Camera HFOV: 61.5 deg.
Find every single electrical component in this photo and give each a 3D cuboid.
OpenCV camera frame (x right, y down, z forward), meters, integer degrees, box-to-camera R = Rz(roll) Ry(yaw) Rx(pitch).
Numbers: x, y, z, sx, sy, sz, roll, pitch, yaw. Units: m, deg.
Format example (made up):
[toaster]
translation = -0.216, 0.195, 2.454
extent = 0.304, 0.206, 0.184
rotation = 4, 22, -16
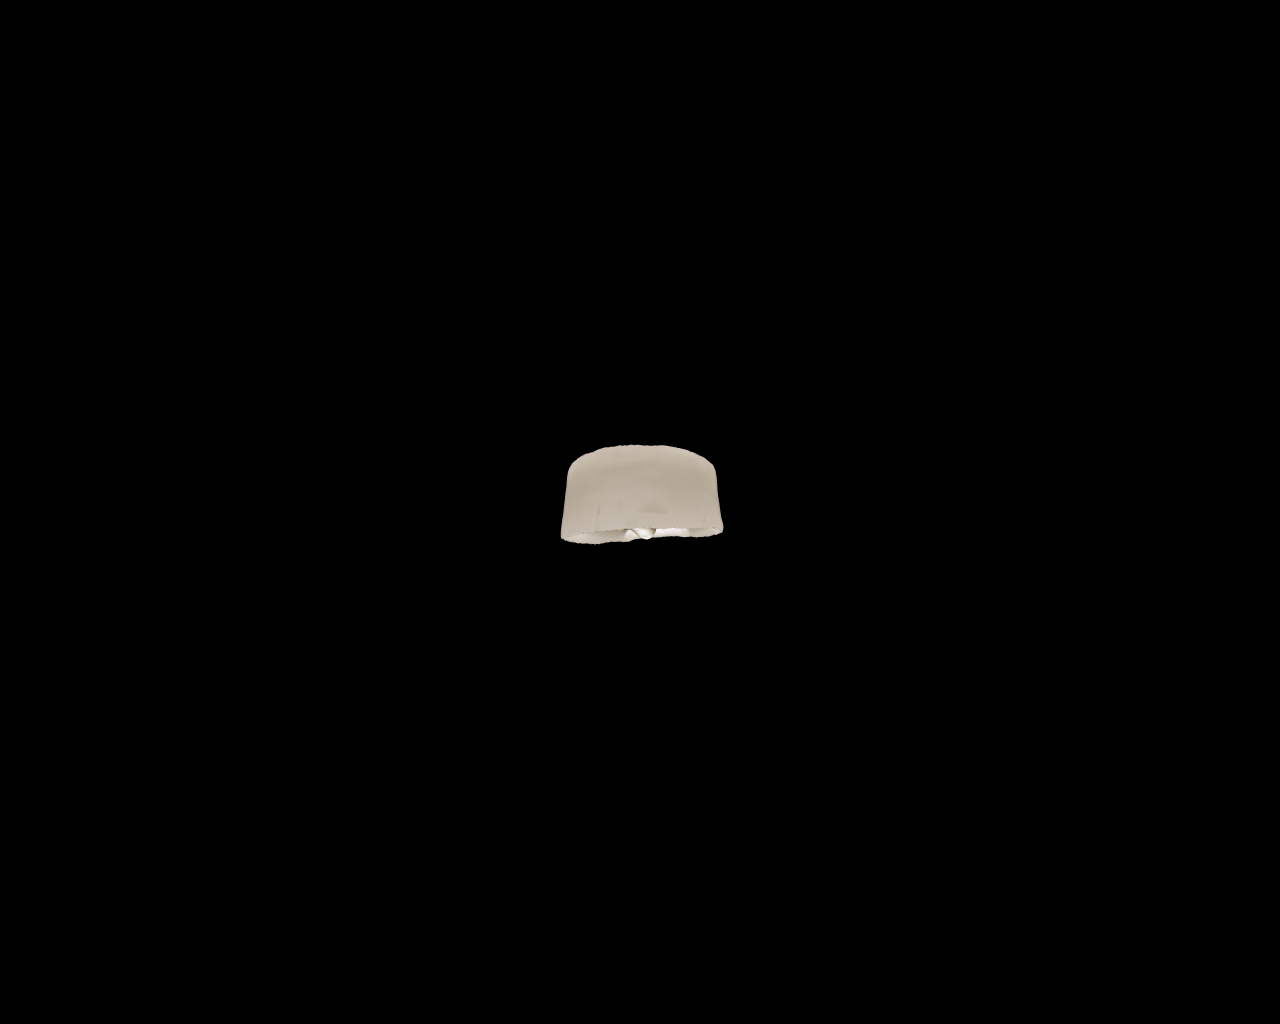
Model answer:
[electrical component]
translation = 0.001, -0.003, 0.650
extent = 0.099, 0.064, 0.099
rotation = 0, -19, 0
